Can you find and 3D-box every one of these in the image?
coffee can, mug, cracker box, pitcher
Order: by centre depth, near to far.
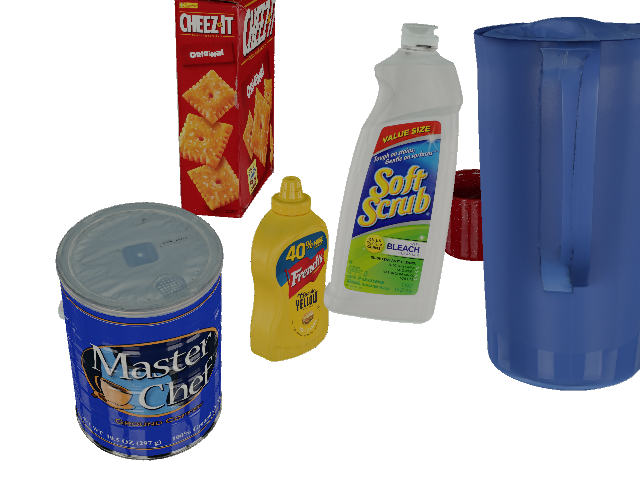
[{"bbox_3d":[-0.116,0.060,0.704,0.103,0.140,0.103,3,40,-2],"label":"coffee can"},{"bbox_3d":[0.166,-0.024,0.713,0.149,0.243,0.145,-10,18,-27],"label":"pitcher"},{"bbox_3d":[-0.091,-0.150,1.089,0.072,0.214,0.164,5,22,8],"label":"cracker box"},{"bbox_3d":[0.188,-0.033,1.246,0.093,0.081,0.117,18,33,37],"label":"mug"}]

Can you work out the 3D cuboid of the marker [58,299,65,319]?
[{"bbox_3d":[-0.166,0.066,0.911,0.121,0.020,0.020,7,2,15],"label":"marker"}]

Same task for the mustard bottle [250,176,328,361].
[{"bbox_3d":[-0.031,0.025,1.119,0.058,0.192,0.096,21,30,39],"label":"mustard bottle"}]

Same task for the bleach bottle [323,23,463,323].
[{"bbox_3d":[0.064,-0.059,0.916,0.102,0.251,0.068,7,16,8],"label":"bleach bottle"}]
